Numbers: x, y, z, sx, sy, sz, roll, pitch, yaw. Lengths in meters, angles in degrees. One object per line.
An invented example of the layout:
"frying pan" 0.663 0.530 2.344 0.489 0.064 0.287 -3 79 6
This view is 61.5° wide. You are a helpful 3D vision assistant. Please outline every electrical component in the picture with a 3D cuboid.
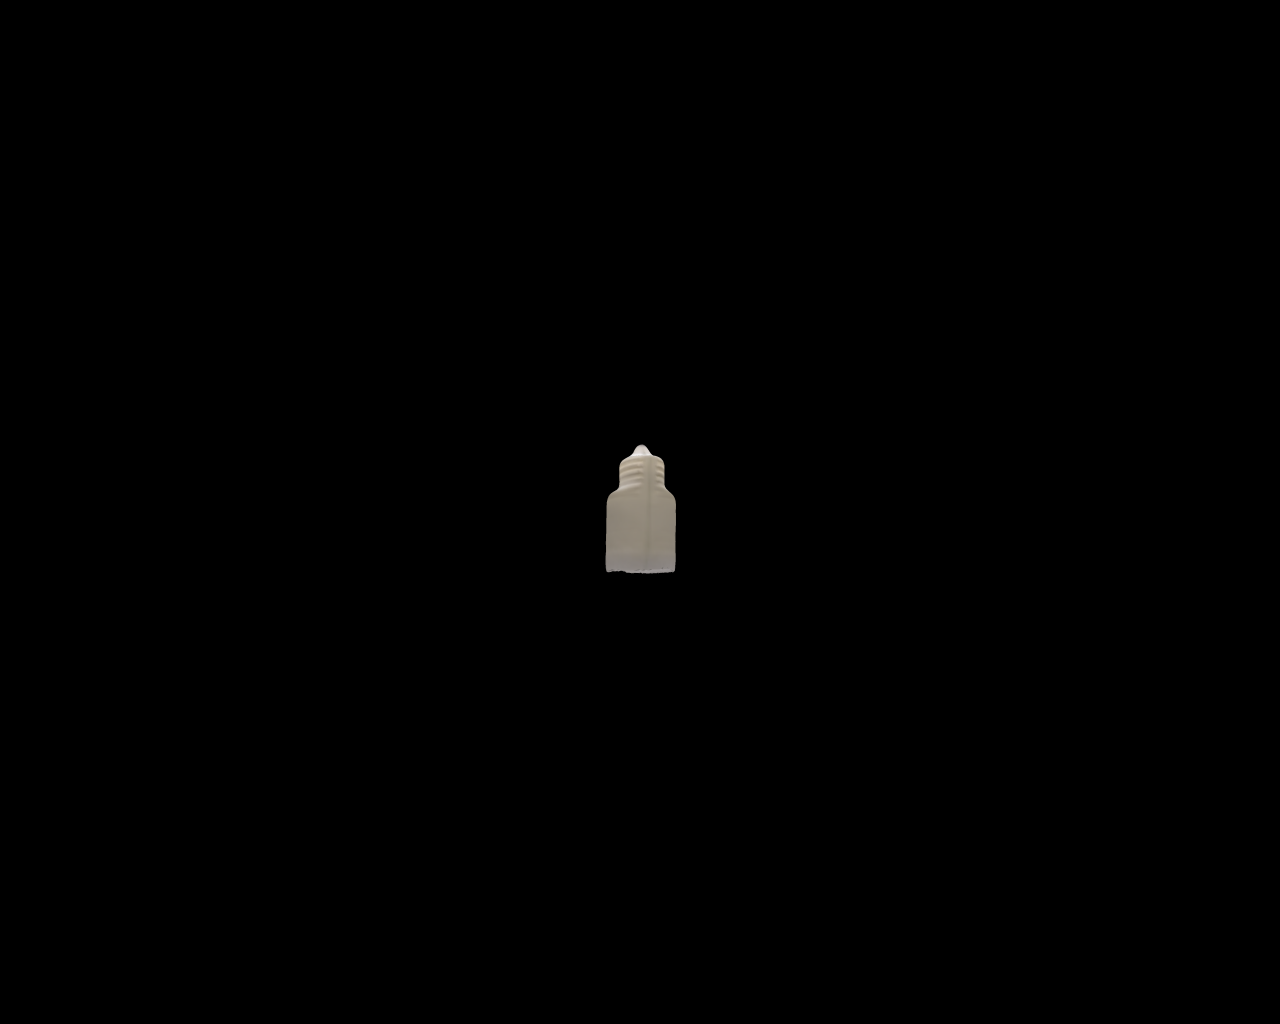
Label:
"electrical component" 0.001 -0.003 0.650 0.043 0.081 0.043 0 -7 0
